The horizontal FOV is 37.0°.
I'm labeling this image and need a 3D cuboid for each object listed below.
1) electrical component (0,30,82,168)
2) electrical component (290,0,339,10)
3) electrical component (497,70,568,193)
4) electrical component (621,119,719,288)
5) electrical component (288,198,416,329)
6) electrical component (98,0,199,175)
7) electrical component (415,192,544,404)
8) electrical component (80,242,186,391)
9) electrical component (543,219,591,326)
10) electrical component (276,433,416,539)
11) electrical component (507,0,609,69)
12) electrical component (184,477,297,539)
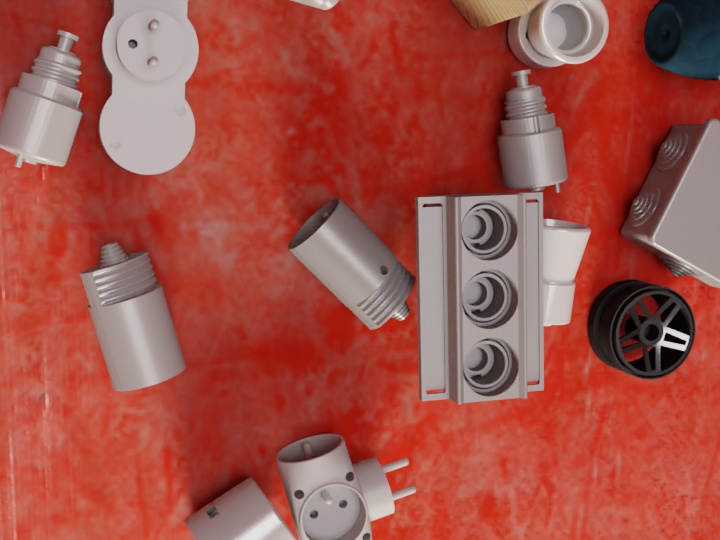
[{"bbox_3d":[-0.173,-0.093,0.593,0.040,0.040,0.078,18,92,-16],"label":"electrical component"},{"bbox_3d":[-0.029,-0.204,0.579,0.056,0.109,0.108,39,86,-39],"label":"electrical component"},{"bbox_3d":[0.105,-0.084,0.668,0.040,0.040,0.078,-11,99,-13],"label":"electrical component"},{"bbox_3d":[0.230,-0.040,0.702,0.100,0.048,0.099,27,89,-16],"label":"electrical component"},{"bbox_3d":[0.000,0.000,0.648,0.043,0.043,0.081,-46,105,-6],"label":"electrical component"},{"bbox_3d":[-0.115,-0.121,0.588,0.052,0.074,0.138,1,96,-15],"label":"electrical component"},{"bbox_3d":[0.069,0.014,0.658,0.079,0.063,0.121,-3,97,-15],"label":"electrical component"},{"bbox_3d":[-0.132,0.024,0.616,0.043,0.043,0.081,-17,101,-12],"label":"electrical component"},{"bbox_3d":[0.120,0.002,0.682,0.044,0.044,0.065,3,101,-15],"label":"electrical component"},{"bbox_3d":[-0.004,0.139,0.663,0.079,0.044,0.077,-17,101,-13],"label":"electrical component"},{"bbox_3d":[0.119,-0.146,0.656,0.045,0.055,0.045,-2,97,-15],"label":"electrical component"},{"bbox_3d":[-0.070,0.158,0.644,0.047,0.055,0.055,-35,104,-12],"label":"electrical component"}]
